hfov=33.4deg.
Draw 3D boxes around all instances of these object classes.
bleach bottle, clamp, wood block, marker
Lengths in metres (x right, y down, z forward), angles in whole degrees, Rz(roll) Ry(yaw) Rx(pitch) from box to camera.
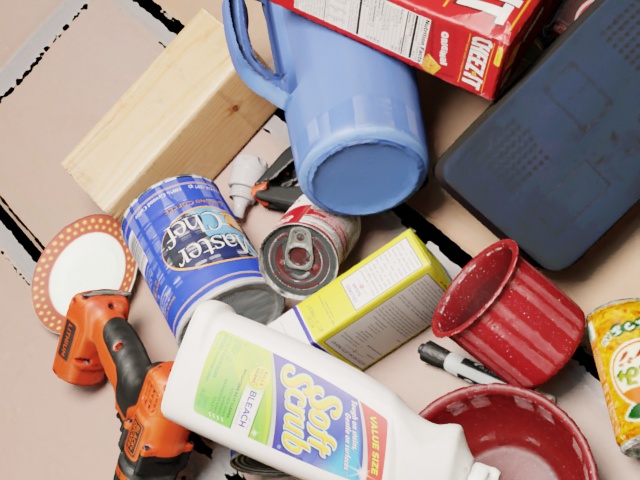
[{"bbox_3d":[0.013,0.131,0.788,0.251,0.068,0.102,18,84,18],"label":"bleach bottle"},{"bbox_3d":[0.017,-0.078,0.987,0.172,0.039,0.120,-13,49,20],"label":"clamp"},{"bbox_3d":[-0.140,-0.110,1.049,0.206,0.090,0.090,-47,56,0],"label":"wood block"},{"bbox_3d":[0.130,0.109,0.853,0.121,0.020,0.020,23,79,33],"label":"marker"}]

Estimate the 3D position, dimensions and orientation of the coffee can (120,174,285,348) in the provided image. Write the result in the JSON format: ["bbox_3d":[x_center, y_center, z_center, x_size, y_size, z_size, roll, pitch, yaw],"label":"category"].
[{"bbox_3d":[-0.107,0.024,0.963,0.103,0.102,0.140,-38,56,7],"label":"coffee can"}]

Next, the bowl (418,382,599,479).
[{"bbox_3d":[0.131,0.191,0.792,0.162,0.055,0.162,-11,63,22],"label":"bowl"}]

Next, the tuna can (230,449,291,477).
[{"bbox_3d":[-0.031,0.165,0.869,0.086,0.086,0.034,-15,60,21],"label":"tuna can"}]

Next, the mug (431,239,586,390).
[{"bbox_3d":[0.142,0.060,0.821,0.093,0.081,0.117,-54,12,-11],"label":"mug"}]

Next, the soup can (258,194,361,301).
[{"bbox_3d":[-0.006,0.001,0.913,0.068,0.102,0.068,5,111,13],"label":"soup can"}]

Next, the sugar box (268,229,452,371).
[{"bbox_3d":[0.025,0.070,0.880,0.176,0.093,0.048,-32,57,10],"label":"sugar box"}]

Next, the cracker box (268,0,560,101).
[{"bbox_3d":[0.085,-0.228,0.868,0.214,0.072,0.164,27,59,14],"label":"cracker box"}]

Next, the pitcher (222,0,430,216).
[{"bbox_3d":[0.013,-0.144,0.921,0.149,0.145,0.243,-21,50,17],"label":"pitcher"}]

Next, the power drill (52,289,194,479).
[{"bbox_3d":[-0.176,0.147,0.946,0.188,0.057,0.185,46,123,41],"label":"power drill"}]

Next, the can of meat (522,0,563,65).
[{"bbox_3d":[0.184,-0.213,0.951,0.102,0.057,0.084,35,84,33],"label":"can of meat"}]

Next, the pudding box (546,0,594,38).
[{"bbox_3d":[0.257,-0.201,0.895,0.090,0.039,0.113,32,81,-3],"label":"pudding box"}]
